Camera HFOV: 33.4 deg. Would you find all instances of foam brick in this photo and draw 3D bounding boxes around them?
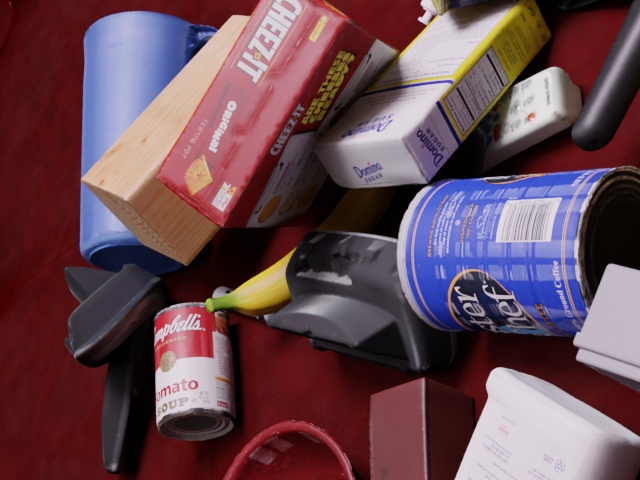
[{"bbox_3d":[0.069,0.140,0.717,0.053,0.051,0.078,-24,55,42],"label":"foam brick"}]

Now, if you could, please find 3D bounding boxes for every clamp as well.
[{"bbox_3d":[0.215,-0.176,0.672,0.210,0.036,0.164,-53,27,34],"label":"clamp"}]

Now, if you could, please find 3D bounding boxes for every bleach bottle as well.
[{"bbox_3d":[0.099,0.211,0.642,0.103,0.068,0.251,31,99,52],"label":"bleach bottle"}]

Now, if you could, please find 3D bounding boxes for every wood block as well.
[{"bbox_3d":[-0.095,-0.091,0.931,0.206,0.090,0.090,-50,36,-15],"label":"wood block"}]

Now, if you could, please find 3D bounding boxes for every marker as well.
[{"bbox_3d":[-0.053,0.059,0.922,0.121,0.020,0.020,13,82,51],"label":"marker"}]

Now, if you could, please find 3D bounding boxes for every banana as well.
[{"bbox_3d":[-0.001,0.005,0.852,0.198,0.069,0.037,-41,70,15],"label":"banana"}]

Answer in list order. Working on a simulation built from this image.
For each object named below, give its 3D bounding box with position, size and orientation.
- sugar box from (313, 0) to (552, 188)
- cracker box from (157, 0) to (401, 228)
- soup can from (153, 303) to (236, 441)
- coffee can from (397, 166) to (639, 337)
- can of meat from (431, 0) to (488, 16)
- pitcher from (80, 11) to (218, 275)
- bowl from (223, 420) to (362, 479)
[{"bbox_3d":[0.082,-0.107,0.764,0.094,0.048,0.176,0,43,50],"label":"sugar box"},{"bbox_3d":[-0.016,-0.094,0.805,0.072,0.213,0.164,35,101,15],"label":"cracker box"},{"bbox_3d":[-0.109,0.114,0.922,0.069,0.068,0.102,-32,51,36],"label":"soup can"},{"bbox_3d":[0.133,0.009,0.666,0.141,0.102,0.103,-1,71,49],"label":"coffee can"},{"bbox_3d":[0.119,-0.207,0.778,0.084,0.057,0.102,-12,23,4],"label":"can of meat"},{"bbox_3d":[-0.166,-0.095,1.050,0.149,0.145,0.243,124,148,-65],"label":"pitcher"},{"bbox_3d":[-0.012,0.215,0.770,0.162,0.055,0.162,-25,55,40],"label":"bowl"}]
